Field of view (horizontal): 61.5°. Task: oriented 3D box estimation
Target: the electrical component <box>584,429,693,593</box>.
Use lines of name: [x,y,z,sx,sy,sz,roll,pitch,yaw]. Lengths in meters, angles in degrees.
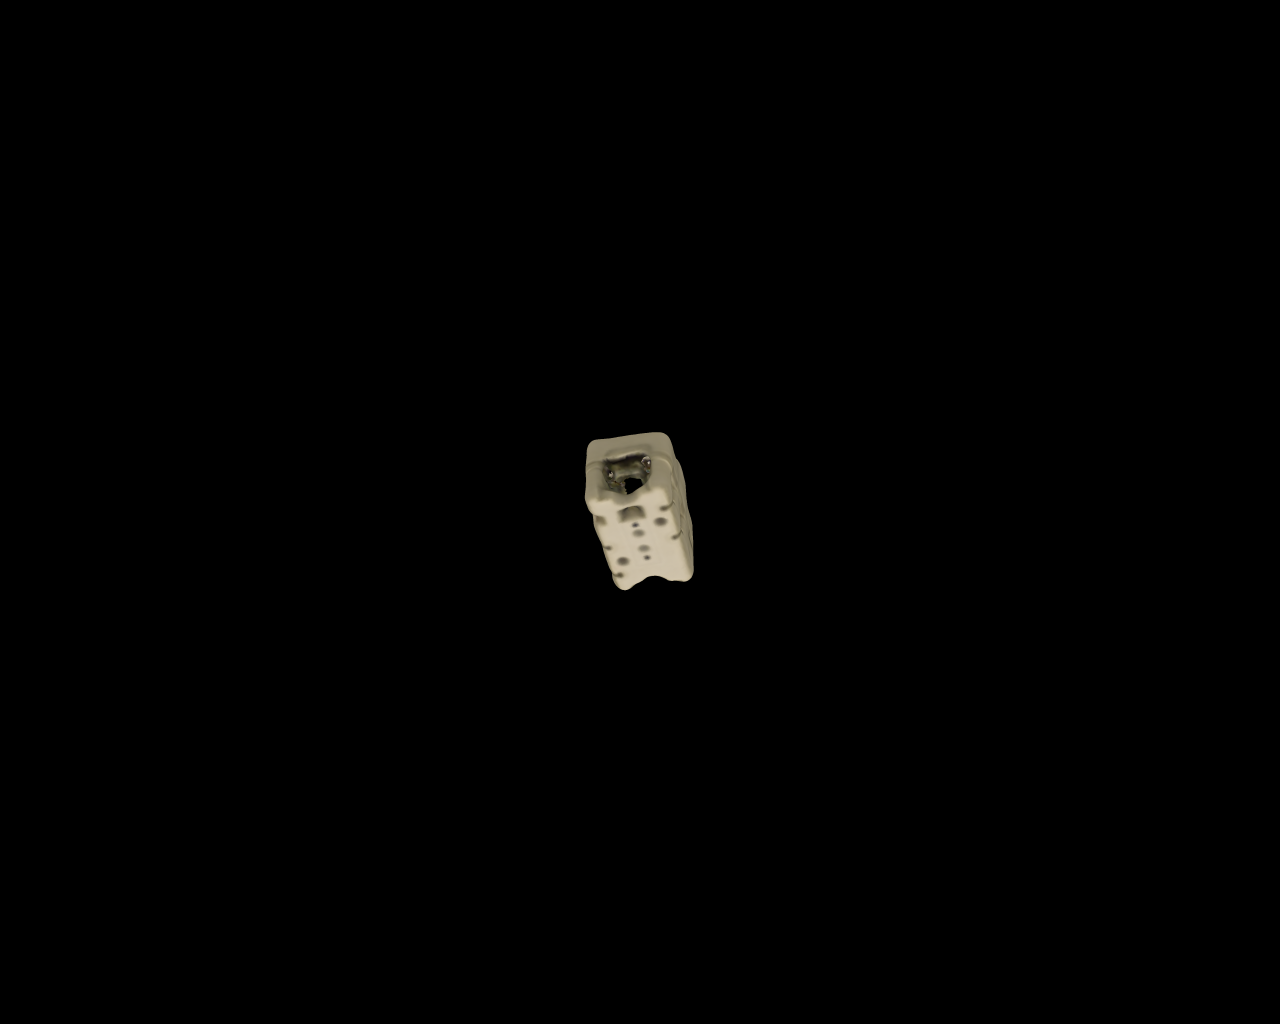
electrical component: [0.001,-0.003,0.650,0.050,0.056,0.089,-8,-43,9]
